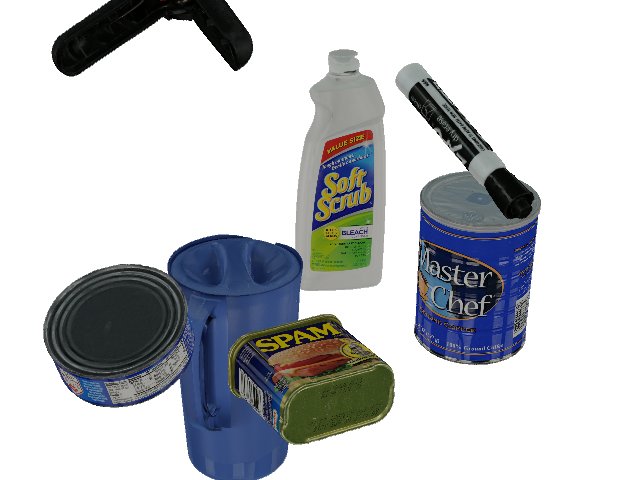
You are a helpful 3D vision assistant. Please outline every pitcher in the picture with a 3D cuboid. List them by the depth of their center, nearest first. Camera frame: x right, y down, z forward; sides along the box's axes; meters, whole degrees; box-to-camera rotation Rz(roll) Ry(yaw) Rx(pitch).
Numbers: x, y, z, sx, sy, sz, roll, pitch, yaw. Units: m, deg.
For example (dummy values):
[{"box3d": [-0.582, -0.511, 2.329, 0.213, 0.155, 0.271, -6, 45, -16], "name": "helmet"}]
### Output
[{"box3d": [-0.090, 0.128, 1.089, 0.149, 0.243, 0.145, -11, 29, -24], "name": "pitcher"}]

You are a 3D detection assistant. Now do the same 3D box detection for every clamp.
[{"box3d": [-0.082, -0.155, 0.670, 0.120, 0.171, 0.039, 10, -42, 12], "name": "clamp"}]

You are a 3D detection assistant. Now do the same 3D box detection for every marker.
[{"box3d": [0.079, -0.055, 0.591, 0.020, 0.020, 0.121, 0, 43, -39], "name": "marker"}]

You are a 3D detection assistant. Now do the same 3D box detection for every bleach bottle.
[{"box3d": [0.017, -0.073, 1.114, 0.102, 0.251, 0.068, -3, 25, -3], "name": "bleach bottle"}]

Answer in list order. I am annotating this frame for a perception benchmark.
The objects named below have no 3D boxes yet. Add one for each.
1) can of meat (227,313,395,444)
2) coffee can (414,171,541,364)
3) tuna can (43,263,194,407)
[{"box3d": [-0.006, 0.104, 0.805, 0.101, 0.057, 0.084, -12, 27, -28], "name": "can of meat"}, {"box3d": [0.137, 0.023, 0.944, 0.103, 0.140, 0.103, 0, 30, 0], "name": "coffee can"}, {"box3d": [-0.119, 0.056, 0.638, 0.086, 0.086, 0.034, 0, -43, 8], "name": "tuna can"}]
